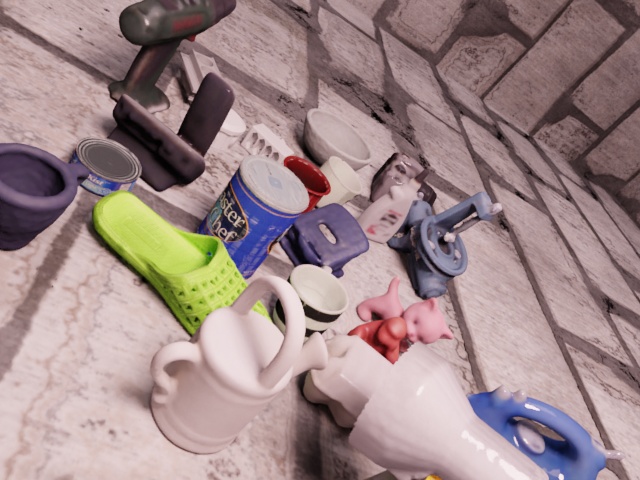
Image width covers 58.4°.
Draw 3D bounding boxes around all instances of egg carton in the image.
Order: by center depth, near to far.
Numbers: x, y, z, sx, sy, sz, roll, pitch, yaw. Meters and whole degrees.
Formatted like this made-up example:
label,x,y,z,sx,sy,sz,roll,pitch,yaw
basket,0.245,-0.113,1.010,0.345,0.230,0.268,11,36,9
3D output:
label,x,y,z,sx,sy,sz,roll,pitch,yaw
egg carton,0.053,0.190,0.717,0.150,0.069,0.107,39,30,-3

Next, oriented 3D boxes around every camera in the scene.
label,x,y,z,sx,sy,sz,roll,pitch,yaw
camera,0.193,-0.116,1.256,0.137,0.100,0.143,35,30,-10

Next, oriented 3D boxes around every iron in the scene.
label,x,y,z,sx,sy,sz,roll,pitch,yaw
iron,0.285,0.272,0.798,0.258,0.141,0.119,36,30,-7

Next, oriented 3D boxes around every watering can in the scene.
label,x,y,z,sx,sy,sz,roll,pitch,yaw
watering can,-0.071,0.112,0.554,0.100,0.193,0.173,51,31,18

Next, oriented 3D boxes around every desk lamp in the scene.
label,x,y,z,sx,sy,sz,roll,pitch,yaw
desk lamp,0.099,0.235,0.562,0.203,0.213,0.118,48,30,14

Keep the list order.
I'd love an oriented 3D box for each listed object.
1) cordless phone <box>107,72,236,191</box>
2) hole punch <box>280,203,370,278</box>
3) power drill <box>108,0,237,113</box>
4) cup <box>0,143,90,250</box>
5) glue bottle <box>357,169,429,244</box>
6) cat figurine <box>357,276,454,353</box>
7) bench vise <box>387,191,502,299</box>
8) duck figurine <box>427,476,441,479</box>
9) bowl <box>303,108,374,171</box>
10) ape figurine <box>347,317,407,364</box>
label,x,y,z,sx,sy,sz,roll,pitch,yaw
cordless phone,-0.202,-0.175,0.798,0.148,0.185,0.094,38,30,-4
hole punch,0.008,0.003,0.894,0.101,0.091,0.108,-5,52,-52
power drill,-0.241,-0.306,0.906,0.075,0.208,0.230,41,30,2
cup,-0.302,-0.040,0.594,0.091,0.095,0.118,46,30,10
glue bottle,0.141,-0.067,1.058,0.078,0.173,0.037,17,36,-34
cat figurine,0.135,0.114,0.863,0.067,0.117,0.127,-1,49,-49
bench vise,0.218,-0.029,1.047,0.122,0.219,0.207,1,47,-48
duck figurine,0.141,0.278,0.682,0.078,0.086,0.104,28,32,-21
bowl,0.026,-0.195,1.197,0.168,0.074,0.167,29,31,-19
ape figurine,0.084,0.140,0.796,0.077,0.092,0.076,45,30,9
